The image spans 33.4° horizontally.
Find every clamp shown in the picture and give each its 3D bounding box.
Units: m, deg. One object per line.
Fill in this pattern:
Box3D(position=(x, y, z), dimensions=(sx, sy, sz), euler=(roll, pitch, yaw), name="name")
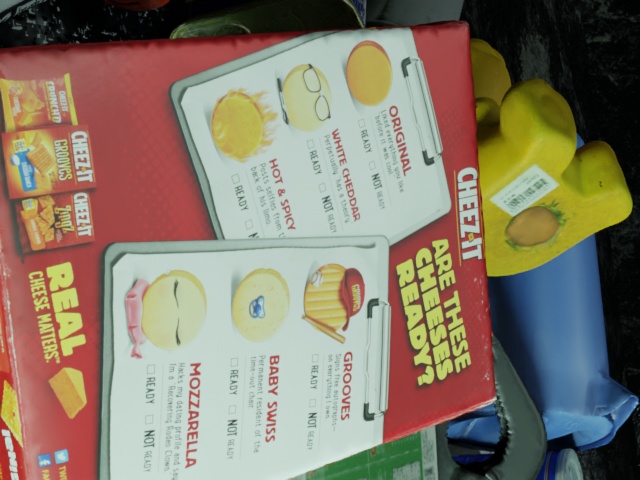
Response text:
Box3D(position=(0.106, 0.163, 0.681), dimensions=(0.036, 0.164, 0.210), euler=(164, -63, -84), name="clamp")

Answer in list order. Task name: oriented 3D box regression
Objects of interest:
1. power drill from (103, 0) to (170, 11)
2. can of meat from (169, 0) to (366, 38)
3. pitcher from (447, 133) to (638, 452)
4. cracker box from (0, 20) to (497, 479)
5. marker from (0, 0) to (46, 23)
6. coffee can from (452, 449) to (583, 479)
Box3D(position=(-0.094, -0.207, 0.425), dimensions=(0.187, 0.057, 0.184), euler=(24, 76, -63), name="power drill")
Box3D(position=(-0.024, -0.134, 0.569), dimensions=(0.057, 0.102, 0.084), euler=(52, 34, -51), name="can of meat")
Box3D(position=(0.140, 0.035, 0.808), dimensions=(0.145, 0.149, 0.243), euler=(122, -26, -63), name="pitcher")
Box3D(position=(-0.032, 0.006, 0.404), dimensions=(0.213, 0.072, 0.164), euler=(-12, 101, -39), name="cracker box")
Box3D(position=(-0.129, -0.084, 0.391), dimensions=(0.121, 0.020, 0.020), euler=(-58, 137, -59), name="marker")
Box3D(position=(0.115, 0.205, 0.768), dimensions=(0.102, 0.140, 0.103), euler=(-7, 90, -69), name="coffee can")
